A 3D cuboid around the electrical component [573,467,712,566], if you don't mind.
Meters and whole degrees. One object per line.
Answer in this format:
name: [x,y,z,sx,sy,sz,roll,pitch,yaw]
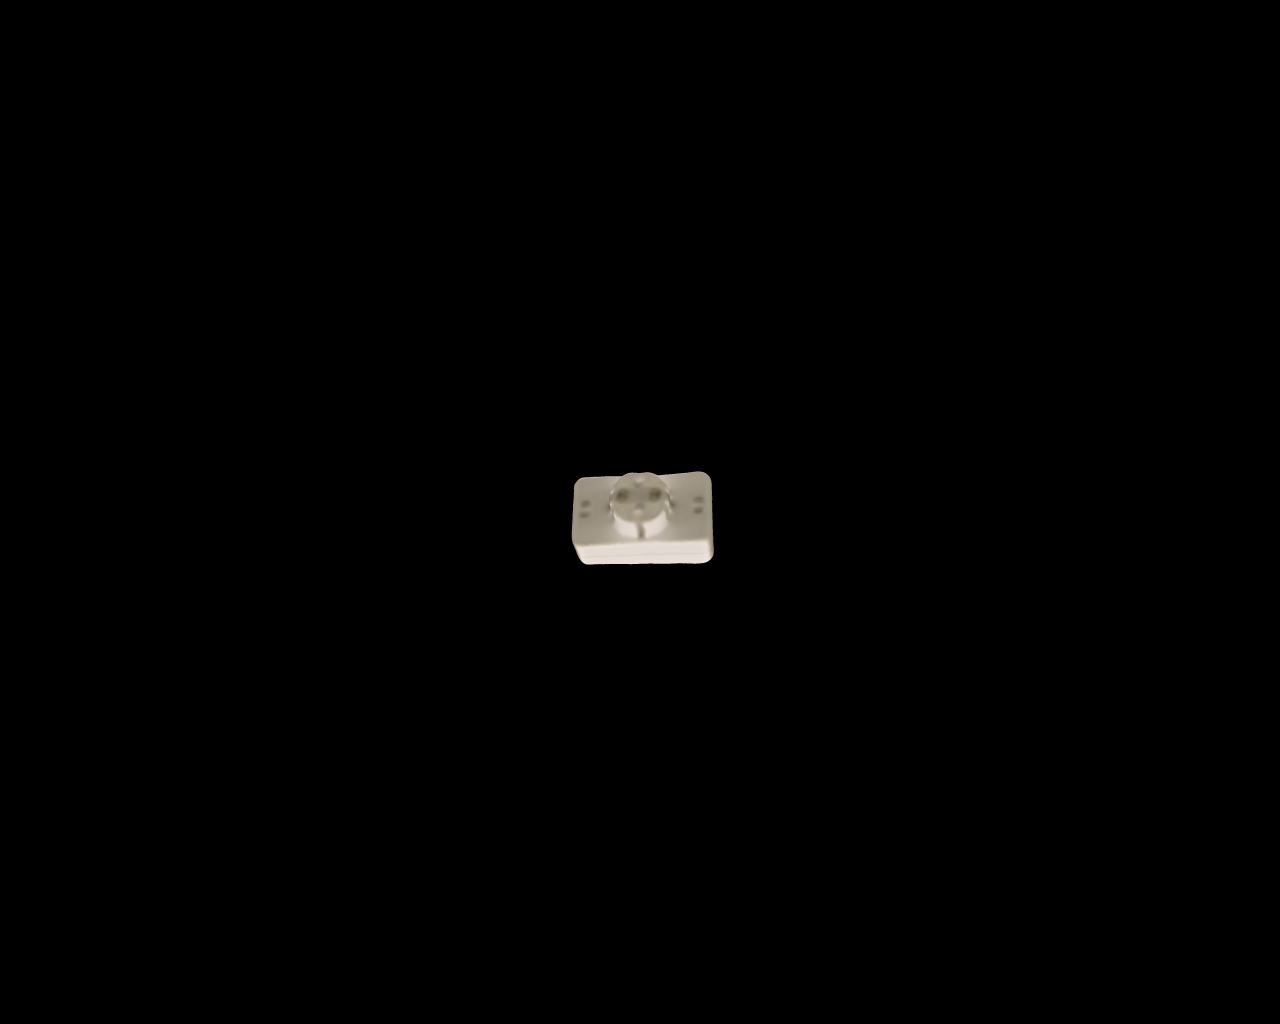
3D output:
electrical component: [0.001,-0.003,0.650,0.083,0.047,0.075,-2,-23,5]
